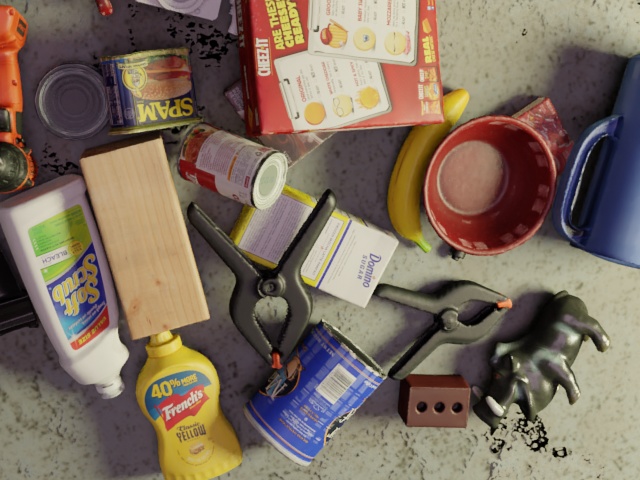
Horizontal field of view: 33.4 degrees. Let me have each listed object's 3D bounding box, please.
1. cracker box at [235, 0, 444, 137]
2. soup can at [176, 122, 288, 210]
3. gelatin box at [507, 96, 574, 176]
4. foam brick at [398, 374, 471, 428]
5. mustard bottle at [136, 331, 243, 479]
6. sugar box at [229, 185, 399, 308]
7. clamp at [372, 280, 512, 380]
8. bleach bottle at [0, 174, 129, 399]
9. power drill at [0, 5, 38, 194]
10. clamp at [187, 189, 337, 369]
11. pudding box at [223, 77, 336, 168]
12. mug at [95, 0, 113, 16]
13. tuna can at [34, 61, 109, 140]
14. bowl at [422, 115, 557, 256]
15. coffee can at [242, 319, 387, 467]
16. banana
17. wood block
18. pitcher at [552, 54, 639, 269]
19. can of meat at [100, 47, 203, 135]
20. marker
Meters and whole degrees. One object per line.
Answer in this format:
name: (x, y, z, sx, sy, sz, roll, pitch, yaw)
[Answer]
cracker box: (0.021, -0.200, 1.157, 0.213, 0.072, 0.164, -6, 92, -19)
soup can: (-0.094, -0.080, 1.152, 0.102, 0.068, 0.068, 23, 99, 25)
gelatin box: (0.256, -0.113, 1.260, 0.073, 0.030, 0.089, -34, 104, -1)
foam brick: (0.138, 0.195, 1.293, 0.078, 0.051, 0.053, 2, 101, -9)
mustard bottle: (-0.161, 0.186, 1.242, 0.096, 0.058, 0.191, -17, 103, -5)
sugar box: (-0.008, 0.002, 1.234, 0.176, 0.048, 0.093, 24, 101, -16)
clamp: (0.142, 0.085, 1.278, 0.171, 0.039, 0.120, -23, 110, -9)
bleach bottle: (-0.269, 0.060, 1.195, 0.102, 0.068, 0.251, -27, 110, -24)
power drill: (-0.330, -0.141, 1.095, 0.057, 0.184, 0.188, -3, 92, -9)
clamp: (-0.048, 0.041, 1.199, 0.164, 0.036, 0.210, -12, 107, -1)
pudding box: (-0.041, -0.148, 1.202, 0.090, 0.039, 0.113, -37, 105, -2)
mug: (-0.242, -0.293, 1.119, 0.093, 0.081, 0.117, -21, 104, -4)
tuna can: (-0.268, -0.152, 1.168, 0.086, 0.034, 0.086, -2, 102, -9)
bowl: (0.185, -0.066, 1.220, 0.162, 0.055, 0.162, -4, 105, -13)
coffee can: (-0.007, 0.177, 1.241, 0.102, 0.103, 0.140, 41, 93, -14)
banana: (0.119, -0.085, 1.244, 0.069, 0.037, 0.198, 7, 103, -33)
wood block: (-0.192, -0.008, 1.181, 0.090, 0.091, 0.206, -15, 103, -6)
pitcher: (0.373, -0.090, 1.235, 0.145, 0.149, 0.243, 16, 96, 28)
can of meat: (-0.183, -0.162, 1.155, 0.101, 0.058, 0.084, -14, 101, -37)
marker: (0.191, -0.028, 1.273, 0.020, 0.020, 0.121, 28, 96, -13)
